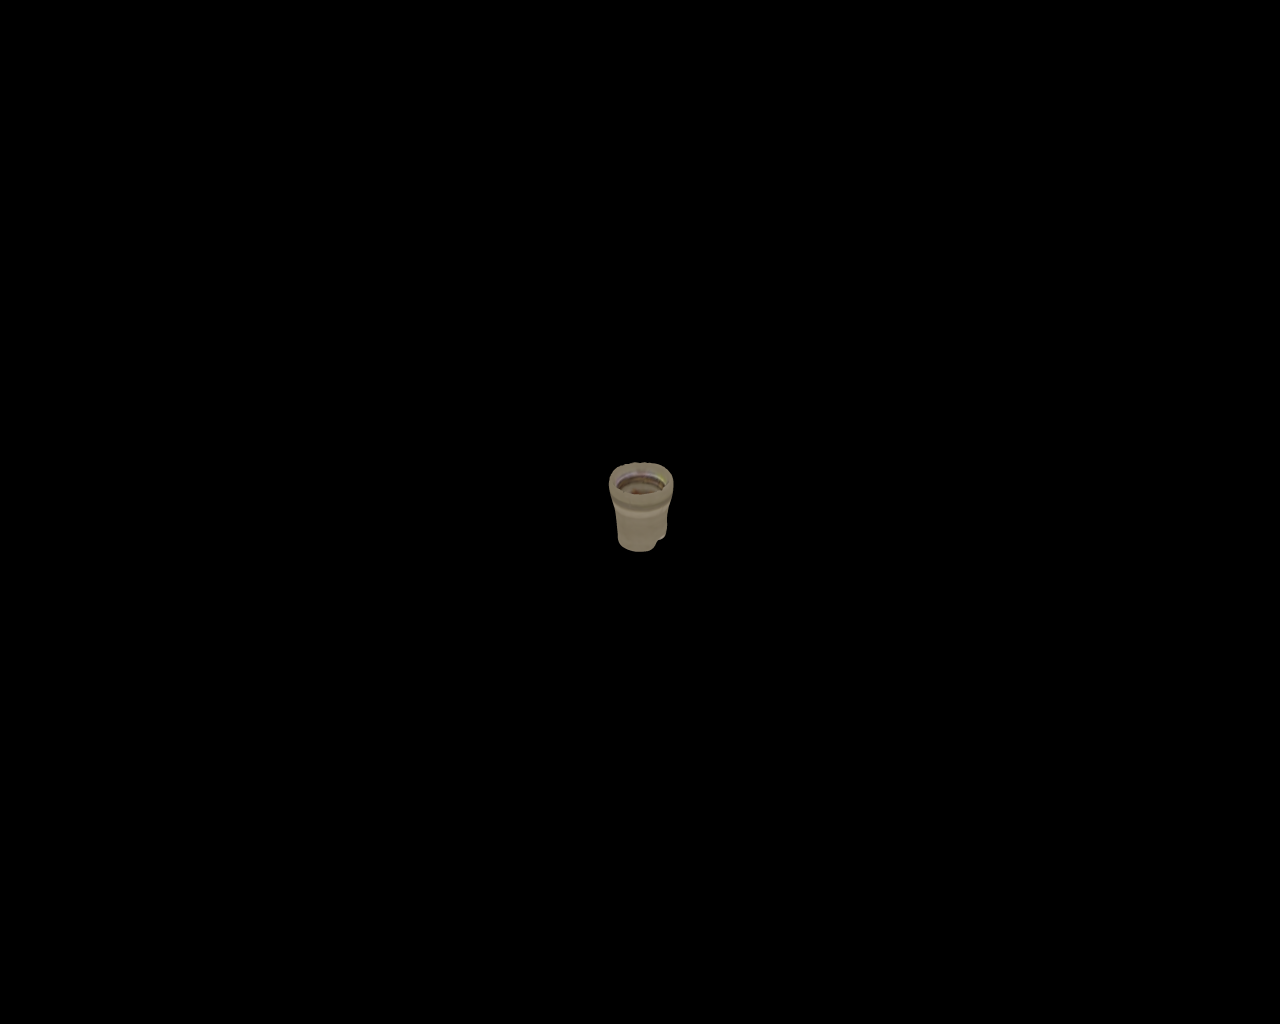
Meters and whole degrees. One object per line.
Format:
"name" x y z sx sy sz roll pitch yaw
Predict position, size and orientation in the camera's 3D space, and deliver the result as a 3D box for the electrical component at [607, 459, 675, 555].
"electrical component" 0.001 -0.003 0.650 0.040 0.046 0.040 0 34 0
